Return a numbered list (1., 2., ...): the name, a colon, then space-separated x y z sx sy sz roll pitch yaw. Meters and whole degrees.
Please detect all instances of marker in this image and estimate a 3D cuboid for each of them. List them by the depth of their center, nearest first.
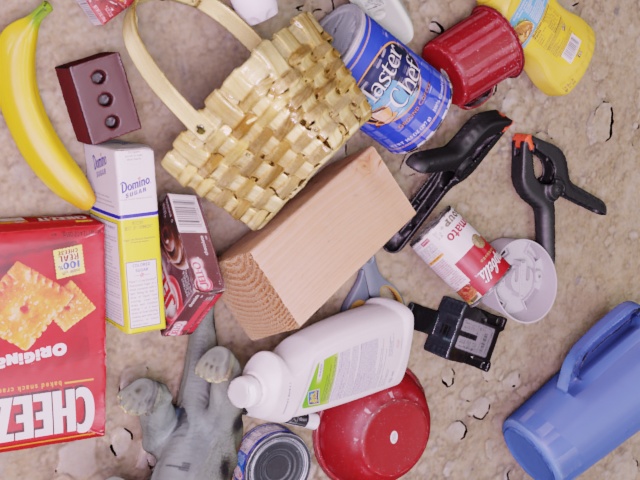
1. marker: -0.054 0.192 1.186 0.120 0.020 0.020 17 90 -31

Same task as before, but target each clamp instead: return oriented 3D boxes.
1. clamp: 0.149 -0.090 1.202 0.209 0.036 0.165 -43 161 -23
2. clamp: 0.280 -0.053 1.323 0.171 0.039 0.120 47 68 -23

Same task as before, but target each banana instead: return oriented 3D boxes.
1. banana: -0.261 -0.117 0.985 0.037 0.070 0.198 -49 134 -57

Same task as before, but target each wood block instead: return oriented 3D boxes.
1. wood block: -0.008 0.001 1.094 0.205 0.090 0.091 -43 104 -37

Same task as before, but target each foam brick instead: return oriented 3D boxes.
1. foam brick: -0.211 -0.135 1.015 0.052 0.051 0.078 -23 110 -24

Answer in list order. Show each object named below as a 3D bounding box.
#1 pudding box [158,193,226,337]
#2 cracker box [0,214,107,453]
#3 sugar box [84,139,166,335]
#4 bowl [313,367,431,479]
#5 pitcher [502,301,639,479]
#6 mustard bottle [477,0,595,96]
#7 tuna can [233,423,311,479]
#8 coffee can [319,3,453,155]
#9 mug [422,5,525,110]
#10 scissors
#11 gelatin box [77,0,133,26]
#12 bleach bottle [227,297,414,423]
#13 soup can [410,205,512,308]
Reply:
1. pudding box: -0.136 0.025 1.037 0.039 0.090 0.113 2 56 -32
2. cracker box: -0.287 0.088 1.000 0.163 0.072 0.214 -4 102 -29
3. sugar box: -0.188 -0.006 1.028 0.048 0.093 0.176 -6 103 -30
4. bowl: 0.074 0.223 1.245 0.161 0.055 0.162 -6 101 -29
5. pitcher: 0.351 0.198 1.362 0.242 0.145 0.149 -35 81 -17
6. mustard bottle: 0.240 -0.257 1.249 0.191 0.058 0.096 34 78 -31
7. tuna can: -0.053 0.250 1.189 0.086 0.034 0.086 -6 102 -29
8. coffee can: 0.057 -0.169 1.134 0.140 0.103 0.103 32 83 -31
9. mug: 0.171 -0.197 1.211 0.081 0.093 0.117 -33 142 -16
10. scissors: 0.040 0.035 1.213 0.096 0.016 0.201 -34 114 -20
11. gelatin box: -0.207 -0.259 1.006 0.073 0.030 0.089 -42 117 -17
12. bleach bottle: 0.000 0.126 1.108 0.250 0.068 0.102 -8 110 -52
13. soup can: 0.162 0.018 1.229 0.102 0.068 0.068 45 74 0
